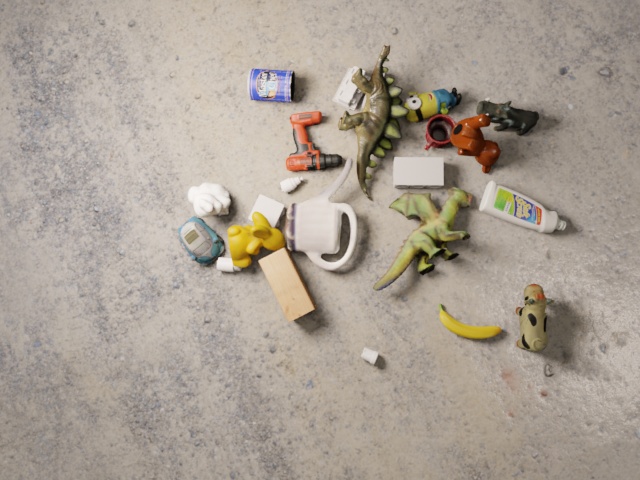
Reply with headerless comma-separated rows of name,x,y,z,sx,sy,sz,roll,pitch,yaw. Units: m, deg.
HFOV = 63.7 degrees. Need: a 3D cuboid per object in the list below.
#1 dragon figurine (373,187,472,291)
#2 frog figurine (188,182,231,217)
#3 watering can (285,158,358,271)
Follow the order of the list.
dragon figurine,0.301,-0.032,1.588,0.410,0.120,0.247,-26,64,-1
frog figurine,-0.350,-0.128,1.605,0.138,0.158,0.123,24,85,7
watering can,0.005,-0.080,1.591,0.224,0.104,0.348,2,90,5
